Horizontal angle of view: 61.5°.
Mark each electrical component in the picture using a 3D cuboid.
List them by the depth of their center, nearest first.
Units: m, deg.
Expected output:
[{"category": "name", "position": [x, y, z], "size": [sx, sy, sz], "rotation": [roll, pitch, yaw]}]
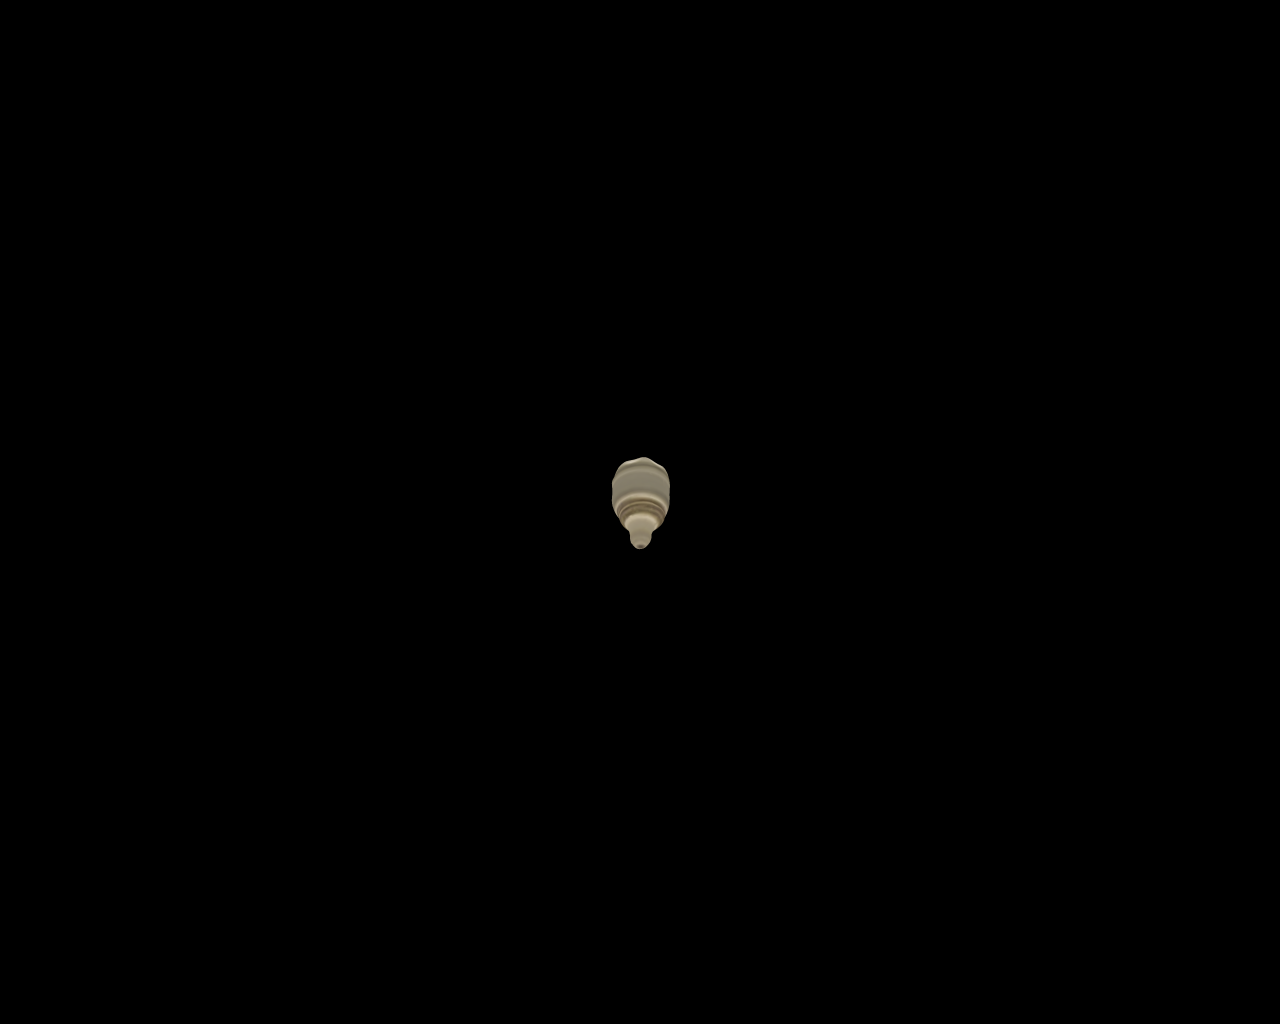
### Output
[{"category": "electrical component", "position": [0.001, -0.003, 0.650], "size": [0.035, 0.061, 0.035], "rotation": [0, -40, 0]}]
